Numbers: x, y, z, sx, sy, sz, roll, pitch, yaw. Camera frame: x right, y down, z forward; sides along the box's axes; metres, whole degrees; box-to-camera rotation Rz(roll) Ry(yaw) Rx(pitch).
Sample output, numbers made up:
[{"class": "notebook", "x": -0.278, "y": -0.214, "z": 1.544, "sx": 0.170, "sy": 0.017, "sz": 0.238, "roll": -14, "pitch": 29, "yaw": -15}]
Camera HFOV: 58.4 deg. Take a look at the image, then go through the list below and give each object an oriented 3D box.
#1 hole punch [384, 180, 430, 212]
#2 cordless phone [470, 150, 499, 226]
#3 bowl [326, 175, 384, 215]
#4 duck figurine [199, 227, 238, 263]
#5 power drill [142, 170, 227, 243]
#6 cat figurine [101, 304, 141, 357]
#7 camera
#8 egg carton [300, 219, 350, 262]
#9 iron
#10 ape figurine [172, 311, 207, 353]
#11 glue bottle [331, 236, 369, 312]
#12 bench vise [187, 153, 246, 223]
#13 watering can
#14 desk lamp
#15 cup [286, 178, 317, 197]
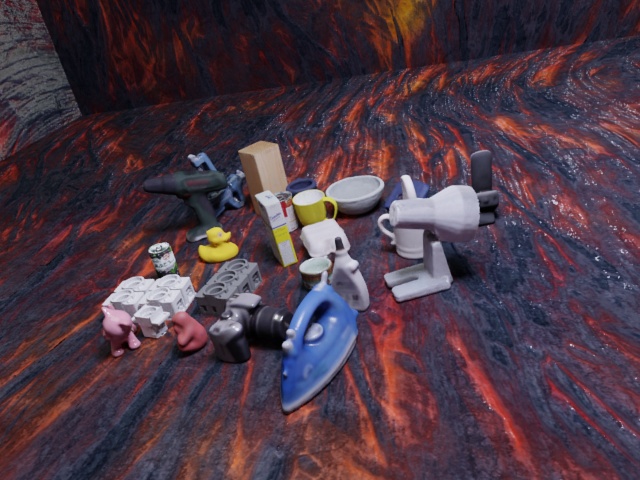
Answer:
[{"class": "hole punch", "x": 0.234, "y": -0.100, "z": 1.521, "sx": 0.108, "sy": 0.091, "sz": 0.101, "roll": 12, "pitch": 37, "yaw": 39}, {"class": "cordless phone", "x": 0.365, "y": -0.130, "z": 1.421, "sx": 0.147, "sy": 0.185, "sz": 0.094, "roll": -13, "pitch": 28, "yaw": -1}, {"class": "bowl", "x": 0.104, "y": -0.118, "z": 1.625, "sx": 0.167, "sy": 0.075, "sz": 0.167, "roll": -10, "pitch": 28, "yaw": 5}, {"class": "duck figurine", "x": -0.279, "y": 0.008, "z": 1.534, "sx": 0.104, "sy": 0.086, "sz": 0.077, "roll": -11, "pitch": 28, "yaw": 4}, {"class": "power drill", "x": -0.369, "y": -0.105, "z": 1.651, "sx": 0.230, "sy": 0.209, "sz": 0.075, "roll": -19, "pitch": 28, "yaw": -13}, {"class": "cat figurine", "x": -0.439, "y": 0.183, "z": 1.240, "sx": 0.067, "sy": 0.118, "sz": 0.127, "roll": -23, "pitch": 29, "yaw": -19}, {"class": "camera", "x": -0.132, "y": 0.169, "z": 1.158, "sx": 0.136, "sy": 0.101, "sz": 0.143, "roll": 3, "pitch": 32, "yaw": 27}, {"class": "egg carton", "x": 0.013, "y": 0.005, "z": 1.438, "sx": 0.107, "sy": 0.069, "sz": 0.150, "roll": -17, "pitch": 28, "yaw": -9}, {"class": "iron", "x": -0.020, "y": 0.177, "z": 1.054, "sx": 0.118, "sy": 0.142, "sz": 0.259, "roll": 2, "pitch": 31, "yaw": 25}, {"class": "ape figurine", "x": -0.280, "y": 0.187, "z": 1.194, "sx": 0.076, "sy": 0.092, "sz": 0.078, "roll": -6, "pitch": 28, "yaw": 11}, {"class": "glue bottle", "x": 0.054, "y": 0.069, "z": 1.190, "sx": 0.078, "sy": 0.173, "sz": 0.037, "roll": 2, "pitch": 31, "yaw": 26}, {"class": "bench vise", "x": -0.329, "y": -0.182, "z": 1.766, "sx": 0.121, "sy": 0.220, "sz": 0.208, "roll": 2, "pitch": 31, "yaw": 25}, {"class": "watering can", "x": 0.224, "y": -0.063, "z": 1.346, "sx": 0.173, "sy": 0.194, "sz": 0.100, "roll": -21, "pitch": 29, "yaw": -16}, {"class": "desk lamp", "x": 0.231, "y": 0.000, "z": 1.204, "sx": 0.203, "sy": 0.214, "sz": 0.117, "roll": -16, "pitch": 28, "yaw": -6}, {"class": "cup", "x": -0.049, "y": -0.127, "z": 1.683, "sx": 0.091, "sy": 0.095, "sz": 0.117, "roll": -15, "pitch": 28, "yaw": -4}]
